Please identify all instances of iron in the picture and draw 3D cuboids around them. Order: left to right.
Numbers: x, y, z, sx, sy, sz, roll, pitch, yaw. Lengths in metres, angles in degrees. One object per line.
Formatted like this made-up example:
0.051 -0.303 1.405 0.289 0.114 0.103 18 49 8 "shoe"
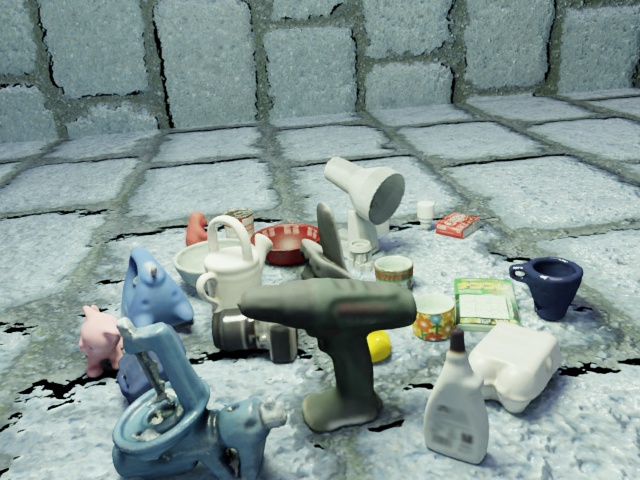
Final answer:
-0.323 0.074 1.062 0.119 0.141 0.257 -16 25 -26 "iron"

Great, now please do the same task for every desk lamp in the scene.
0.081 -0.069 1.245 0.202 0.214 0.118 17 31 41 "desk lamp"

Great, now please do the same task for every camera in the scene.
-0.106 0.128 0.948 0.137 0.101 0.143 -4 22 -1 "camera"

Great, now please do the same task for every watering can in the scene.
-0.154 0.044 1.036 0.100 0.194 0.173 2 23 15 "watering can"

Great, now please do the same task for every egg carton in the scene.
0.274 0.176 0.810 0.107 0.069 0.151 13 28 36 "egg carton"

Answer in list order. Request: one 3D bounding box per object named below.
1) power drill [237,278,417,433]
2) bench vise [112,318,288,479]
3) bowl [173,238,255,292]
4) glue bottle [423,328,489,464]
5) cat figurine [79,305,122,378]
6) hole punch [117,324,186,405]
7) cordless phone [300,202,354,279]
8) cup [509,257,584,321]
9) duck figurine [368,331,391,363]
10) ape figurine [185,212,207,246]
0.016 0.142 0.752 0.230 0.208 0.075 -10 23 -14 "power drill"
-0.150 0.180 0.672 0.208 0.220 0.121 -9 23 -13 "bench vise"
-0.208 0.060 1.163 0.167 0.075 0.167 -3 22 2 "bowl"
0.163 0.181 0.680 0.077 0.173 0.037 10 26 30 "glue bottle"
-0.351 0.149 0.915 0.067 0.118 0.127 -13 24 -22 "cat figurine"
-0.245 0.188 0.839 0.101 0.091 0.108 -15 25 -25 "hole punch"
0.010 0.004 1.118 0.094 0.185 0.147 -12 24 -19 "cordless phone"
0.381 0.086 0.977 0.117 0.095 0.092 5 24 21 "cup"
0.071 0.138 0.914 0.078 0.086 0.104 -14 24 -22 "duck figurine"
-0.285 -0.023 1.354 0.076 0.092 0.077 -20 27 -33 "ape figurine"
